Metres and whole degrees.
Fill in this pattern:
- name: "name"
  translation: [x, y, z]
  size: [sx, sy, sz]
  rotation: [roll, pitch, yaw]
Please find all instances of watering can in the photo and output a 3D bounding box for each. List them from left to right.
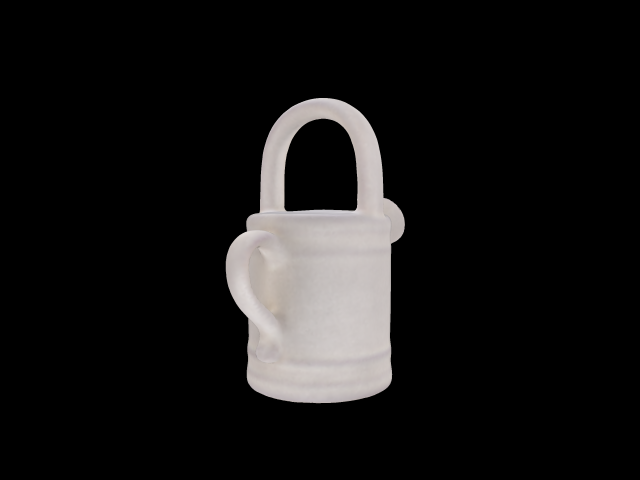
- name: "watering can"
  translation: [0.002, 0.001, 0.401]
  size: [0.100, 0.194, 0.173]
  rotation: [1, 3, 14]
